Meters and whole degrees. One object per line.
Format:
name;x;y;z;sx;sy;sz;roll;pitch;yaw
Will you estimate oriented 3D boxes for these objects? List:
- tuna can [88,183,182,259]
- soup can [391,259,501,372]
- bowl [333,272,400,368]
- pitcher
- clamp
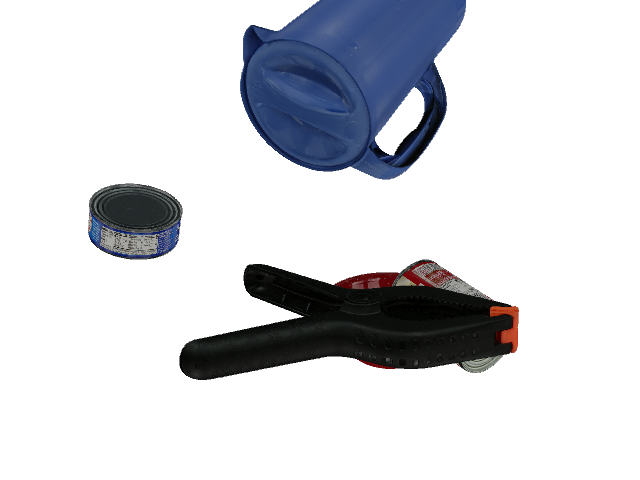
tuna can;-0.172;-0.018;0.992;0.086;0.034;0.086;8;30;-5
soup can;0.119;0.069;0.982;0.068;0.068;0.102;0;24;-39
bowl;0.078;0.096;1.197;0.162;0.055;0.162;-1;27;0
pitcher;0.049;-0.174;1.001;0.145;0.149;0.242;12;42;30
clamp;0.024;0.050;0.712;0.210;0.036;0.164;-1;19;5
